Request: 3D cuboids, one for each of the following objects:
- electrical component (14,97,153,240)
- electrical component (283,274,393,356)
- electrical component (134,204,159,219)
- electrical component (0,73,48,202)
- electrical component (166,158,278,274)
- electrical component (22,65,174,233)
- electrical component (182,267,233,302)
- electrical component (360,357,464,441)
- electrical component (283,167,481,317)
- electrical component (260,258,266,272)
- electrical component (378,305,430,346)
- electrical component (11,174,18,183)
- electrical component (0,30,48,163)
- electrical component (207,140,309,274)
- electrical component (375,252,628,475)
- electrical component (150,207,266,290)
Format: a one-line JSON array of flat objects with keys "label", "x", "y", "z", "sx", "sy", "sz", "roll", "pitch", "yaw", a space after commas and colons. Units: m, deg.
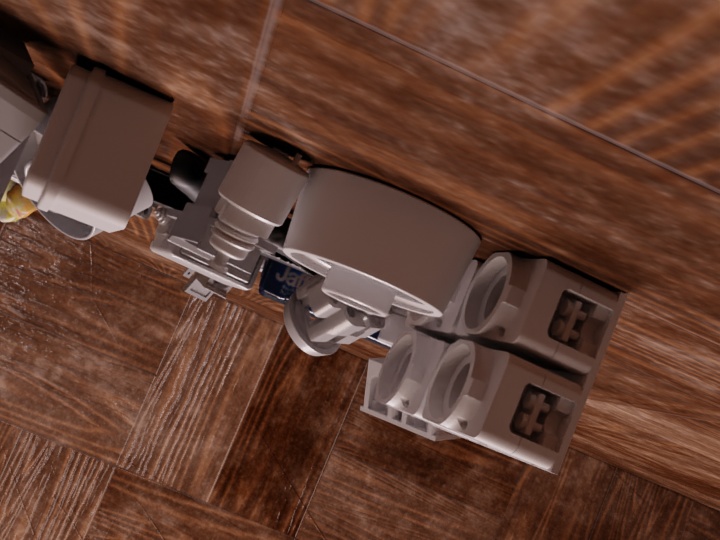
[{"label": "electrical component", "x": -0.194, "y": -0.071, "z": 0.745, "sx": 0.099, "sy": 0.064, "sz": 0.099, "roll": 29, "pitch": 141, "yaw": 27}, {"label": "electrical component", "x": -0.022, "y": 0.032, "z": 0.835, "sx": 0.057, "sy": 0.058, "sz": 0.078, "roll": -31, "pitch": 155, "yaw": 32}, {"label": "electrical component", "x": -0.200, "y": -0.073, "z": 0.886, "sx": 0.064, "sy": 0.042, "sz": 0.081, "roll": 20, "pitch": 173, "yaw": 20}, {"label": "electrical component", "x": -0.259, "y": -0.086, "z": 0.676, "sx": 0.057, "sy": 0.113, "sz": 0.078, "roll": 12, "pitch": 167, "yaw": 46}, {"label": "electrical component", "x": -0.084, "y": -0.037, "z": 0.687, "sx": 0.042, "sy": 0.063, "sz": 0.081, "roll": 29, "pitch": 171, "yaw": -35}, {"label": "electrical component", "x": -0.154, "y": -0.067, "z": 0.619, "sx": 0.057, "sy": 0.078, "sz": 0.113, "roll": 22, "pitch": 174, "yaw": -17}, {"label": "electrical component", "x": -0.151, "y": -0.012, "z": 1.102, "sx": 0.064, "sy": 0.081, "sz": 0.042, "roll": 45, "pitch": -176, "yaw": 27}, {"label": "electrical component", "x": 0.108, "y": 0.114, "z": 1.047, "sx": 0.186, "sy": 0.060, "sz": 0.105, "roll": 1, "pitch": -171, "yaw": -40}, {"label": "electrical component", "x": 0.008, "y": -0.008, "z": 0.614, "sx": 0.108, "sy": 0.060, "sz": 0.108, "roll": 22, "pitch": 173, "yaw": 3}, {"label": "electrical component", "x": -0.102, "y": -0.019, "z": 1.006, "sx": 0.046, "sy": 0.040, "sz": 0.040, "roll": 15, "pitch": 171, "yaw": 19}, {"label": "electrical component", "x": 0.069, "y": 0.045, "z": 0.845, "sx": 0.095, "sy": 0.059, "sz": 0.054, "roll": 17, "pitch": 171, "yaw": 41}, {"label": "electrical component", "x": -0.242, "y": -0.092, "z": 0.809, "sx": 0.058, "sy": 0.057, "sz": 0.078, "roll": 19, "pitch": 172, "yaw": 30}, {"label": "electrical component", "x": -0.210, "y": -0.099, "z": 0.565, "sx": 0.096, "sy": 0.061, "sz": 0.061, "roll": 37, "pitch": -165, "yaw": -49}, {"label": "electrical component", "x": -0.060, "y": -0.035, "z": 0.590, "sx": 0.040, "sy": 0.078, "sz": 0.040, "roll": 29, "pitch": -173, "yaw": -4}, {"label": "electrical component", "x": 0.074, "y": 0.050, "z": 0.663, "sx": 0.060, "sy": 0.105, "sz": 0.186, "roll": 25, "pitch": 173, "yaw": -15}, {"label": "electrical component", "x": -0.126, "y": -0.029, "z": 0.899, "sx": 0.096, "sy": 0.061, "sz": 0.061, "roll": 26, "pitch": 173, "yaw": -29}]
